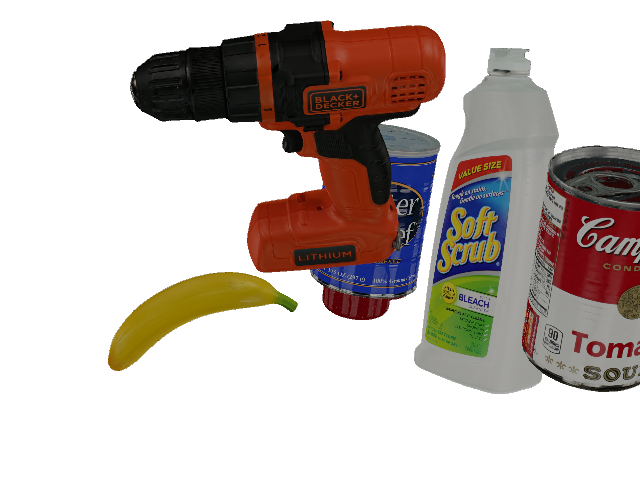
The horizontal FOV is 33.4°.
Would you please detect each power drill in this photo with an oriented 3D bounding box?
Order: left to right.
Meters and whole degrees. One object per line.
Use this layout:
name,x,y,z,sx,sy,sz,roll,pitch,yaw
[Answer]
power drill,-0.017,-0.055,0.677,0.184,0.057,0.188,-4,-36,-1

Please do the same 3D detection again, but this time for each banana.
banana,-0.124,0.070,0.996,0.198,0.069,0.037,-18,23,15

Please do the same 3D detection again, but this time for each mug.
mug,0.058,0.043,1.277,0.117,0.081,0.093,2,23,-9

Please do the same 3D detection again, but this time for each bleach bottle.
bleach bottle,0.127,-0.018,0.805,0.067,0.251,0.103,-7,15,-39

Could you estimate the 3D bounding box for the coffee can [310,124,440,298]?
coffee can,0.050,-0.030,0.991,0.103,0.140,0.103,7,18,-2

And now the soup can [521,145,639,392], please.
soup can,0.138,0.013,0.520,0.068,0.102,0.068,2,27,-1
